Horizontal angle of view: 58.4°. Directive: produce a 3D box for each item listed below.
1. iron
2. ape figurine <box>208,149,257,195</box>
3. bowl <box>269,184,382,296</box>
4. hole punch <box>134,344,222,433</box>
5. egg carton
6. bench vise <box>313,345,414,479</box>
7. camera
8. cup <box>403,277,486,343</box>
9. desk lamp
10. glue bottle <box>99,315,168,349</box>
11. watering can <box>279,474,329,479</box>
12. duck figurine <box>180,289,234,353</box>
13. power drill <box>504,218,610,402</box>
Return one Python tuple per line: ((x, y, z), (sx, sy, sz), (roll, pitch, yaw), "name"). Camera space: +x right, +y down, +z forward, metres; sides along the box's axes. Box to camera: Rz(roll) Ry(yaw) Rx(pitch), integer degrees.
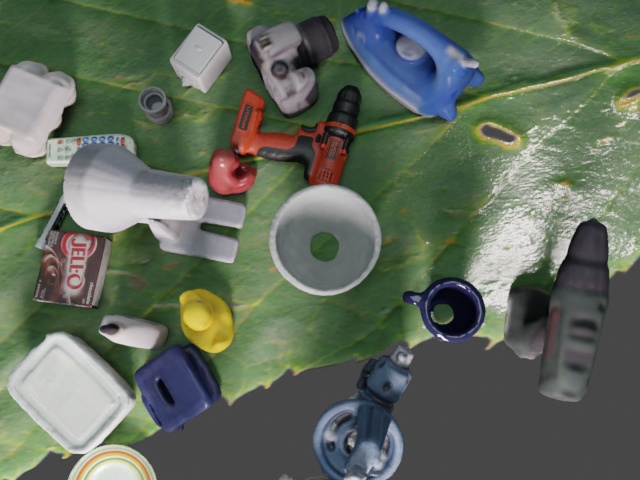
((0.137, -0.307, 0.897), (0.258, 0.141, 0.119), (36, 81, 6), "iron")
((-0.142, -0.112, 0.885), (0.076, 0.092, 0.078), (-31, 81, -6), "ape figurine")
((0.008, 0.003, 0.873), (0.167, 0.075, 0.167), (0, 79, 0), "bowl")
((-0.208, 0.215, 0.824), (0.101, 0.091, 0.108), (-33, 81, -6), "hole punch")
((-0.461, -0.210, 0.913), (0.107, 0.069, 0.150), (22, 80, 4), "egg carton")
((0.057, 0.234, 0.756), (0.121, 0.220, 0.207), (11, 80, 2), "bench vise")
((-0.034, -0.295, 0.915), (0.137, 0.101, 0.143), (-27, 81, -5), "camera")
((0.174, 0.102, 0.845), (0.117, 0.095, 0.092), (15, 80, 3), "cup")
((-0.222, -0.051, 0.811), (0.203, 0.213, 0.118), (10, 79, 2), "desk lamp")
((-0.270, 0.126, 0.799), (0.078, 0.173, 0.037), (16, 80, 3), "glue bottle")
((0.006, 0.383, 0.741), (0.172, 0.194, 0.101), (29, 81, 5), "watering can")
((-0.173, 0.117, 0.845), (0.077, 0.086, 0.104), (-32, 81, -6), "duck figurine")
((0.324, 0.100, 0.788), (0.075, 0.208, 0.230), (9, 79, 2), "power drill")
